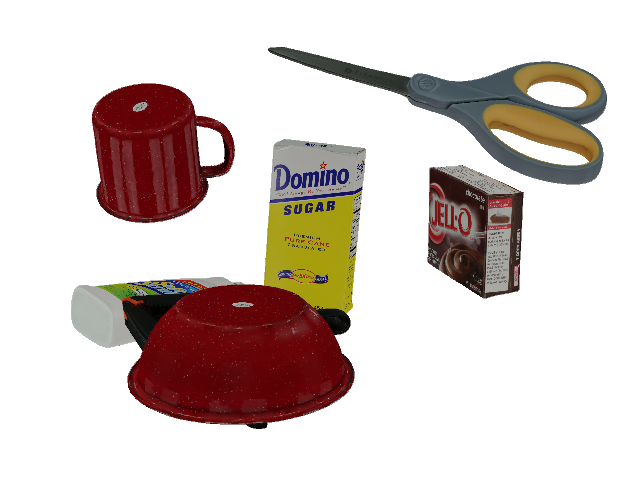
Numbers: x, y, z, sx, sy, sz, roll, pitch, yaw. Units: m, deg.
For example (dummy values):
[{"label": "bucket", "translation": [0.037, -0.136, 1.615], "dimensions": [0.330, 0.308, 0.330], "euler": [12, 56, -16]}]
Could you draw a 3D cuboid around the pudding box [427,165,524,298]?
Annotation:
[{"label": "pudding box", "translation": [0.130, -0.010, 0.914], "dimensions": [0.039, 0.090, 0.114], "euler": [-8, 17, -20]}]

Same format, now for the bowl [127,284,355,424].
[{"label": "bowl", "translation": [-0.055, 0.071, 0.751], "dimensions": [0.162, 0.055, 0.162], "euler": [0, 16, 0]}]

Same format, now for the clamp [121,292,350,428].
[{"label": "clamp", "translation": [-0.087, 0.086, 0.978], "dimensions": [0.210, 0.036, 0.164], "euler": [19, 37, 30]}]

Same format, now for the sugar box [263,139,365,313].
[{"label": "sugar box", "translation": [-0.008, -0.013, 1.119], "dimensions": [0.093, 0.176, 0.048], "euler": [7, 15, 14]}]

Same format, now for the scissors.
[{"label": "scissors", "translation": [0.077, -0.094, 0.619], "dimensions": [0.202, 0.016, 0.096], "euler": [30, 55, 21]}]

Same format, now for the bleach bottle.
[{"label": "bleach bottle", "translation": [-0.210, 0.087, 1.475], "dimensions": [0.250, 0.068, 0.103], "euler": [-9, 25, -44]}]

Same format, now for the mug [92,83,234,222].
[{"label": "mug", "translation": [-0.128, -0.074, 0.867], "dimensions": [0.117, 0.081, 0.093], "euler": [-1, 38, -1]}]
